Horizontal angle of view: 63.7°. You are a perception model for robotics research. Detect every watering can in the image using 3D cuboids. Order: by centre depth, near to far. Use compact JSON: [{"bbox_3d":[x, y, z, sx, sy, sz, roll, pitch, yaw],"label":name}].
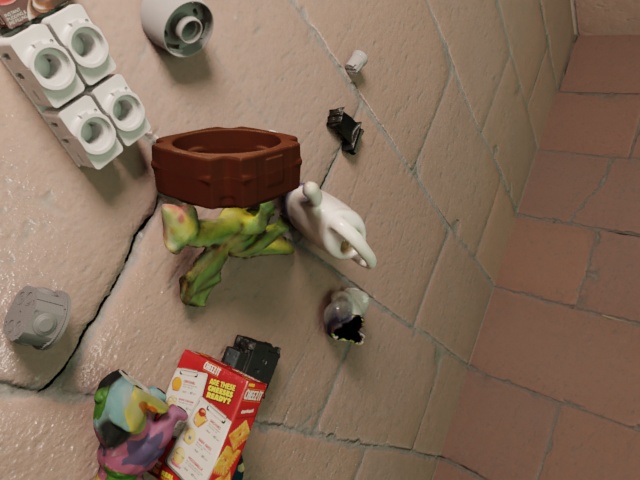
[{"bbox_3d":[0.003,-0.052,1.042,0.104,0.227,0.341,-49,140,-6],"label":"watering can"}]

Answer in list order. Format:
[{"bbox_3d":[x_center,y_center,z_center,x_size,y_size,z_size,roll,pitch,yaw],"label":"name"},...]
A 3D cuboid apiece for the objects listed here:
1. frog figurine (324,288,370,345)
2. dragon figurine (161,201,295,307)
[{"bbox_3d":[0.068,0.179,1.332,0.163,0.122,0.135,-91,157,-53],"label":"frog figurine"},{"bbox_3d":[-0.166,0.023,0.952,0.244,0.123,0.402,-45,153,-11],"label":"dragon figurine"}]
